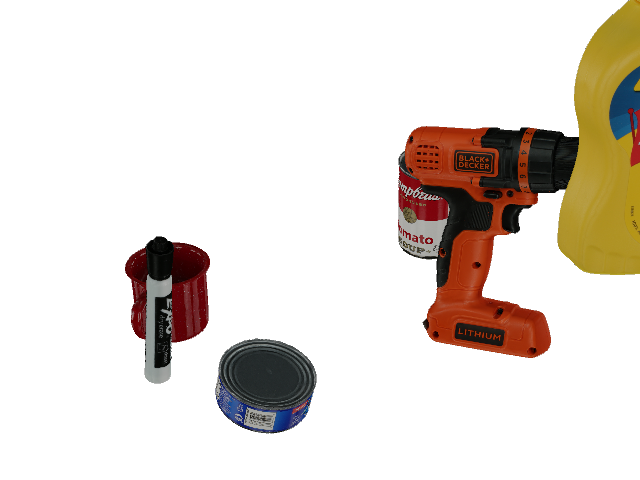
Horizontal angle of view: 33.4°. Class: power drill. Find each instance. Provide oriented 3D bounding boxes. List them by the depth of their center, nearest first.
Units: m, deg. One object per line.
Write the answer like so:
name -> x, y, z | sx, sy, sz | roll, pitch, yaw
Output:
power drill -> 0.158, -0.001, 0.886 | 0.185, 0.188, 0.057 | 8, 15, 27

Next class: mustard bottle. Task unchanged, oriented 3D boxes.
mustard bottle -> 0.192, -0.076, 0.611 | 0.096, 0.192, 0.058 | -8, 29, -12

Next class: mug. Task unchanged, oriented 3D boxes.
mug -> -0.172, 0.066, 1.181 | 0.093, 0.081, 0.117 | 11, 33, 19

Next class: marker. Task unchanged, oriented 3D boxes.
marker -> -0.111, 0.048, 0.734 | 0.020, 0.121, 0.020 | 5, 36, -4

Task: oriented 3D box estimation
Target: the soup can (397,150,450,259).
soup can -> 0.114, -0.040, 1.111 | 0.068, 0.102, 0.068 | -2, 36, 1

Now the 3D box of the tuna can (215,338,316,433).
tuna can -> -0.048, 0.127, 0.930 | 0.086, 0.034, 0.086 | 8, 36, -6
